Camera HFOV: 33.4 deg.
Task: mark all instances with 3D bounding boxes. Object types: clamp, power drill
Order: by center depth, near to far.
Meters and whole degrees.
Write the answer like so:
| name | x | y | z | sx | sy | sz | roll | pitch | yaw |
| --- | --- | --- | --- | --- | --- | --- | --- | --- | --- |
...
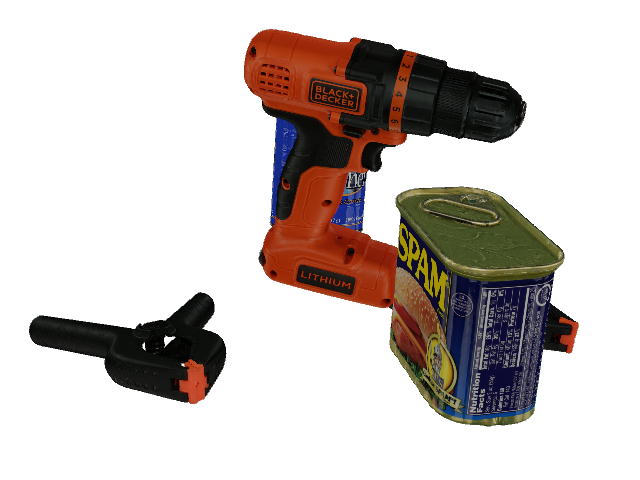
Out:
| name | x | y | z | sx | sy | sz | roll | pitch | yaw |
| --- | --- | --- | --- | --- | --- | --- | --- | --- | --- |
| power drill | 0.034 | -0.046 | 0.730 | 0.184 | 0.188 | 0.057 | 15 | 35 | 10 |
| clamp | -0.127 | 0.083 | 0.868 | 0.164 | 0.036 | 0.210 | -11 | 16 | -31 |
| clamp | 0.155 | 0.057 | 0.985 | 0.172 | 0.039 | 0.120 | 19 | 30 | 17 |

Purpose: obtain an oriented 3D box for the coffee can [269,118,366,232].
| name | x | y | z | sx | sy | sz | roll | pitch | yaw |
| --- | --- | --- | --- | --- | --- | --- | --- | --- | --- |
| coffee can | 0.000 | -0.083 | 1.143 | 0.103 | 0.140 | 0.103 | 4 | 12 | -1 |

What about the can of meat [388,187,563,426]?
| name | x | y | z | sx | sy | sz | roll | pitch | yaw |
| --- | --- | --- | --- | --- | --- | --- | --- | --- | --- |
| can of meat | 0.071 | 0.030 | 0.522 | 0.057 | 0.084 | 0.102 | -3 | 24 | -14 |
